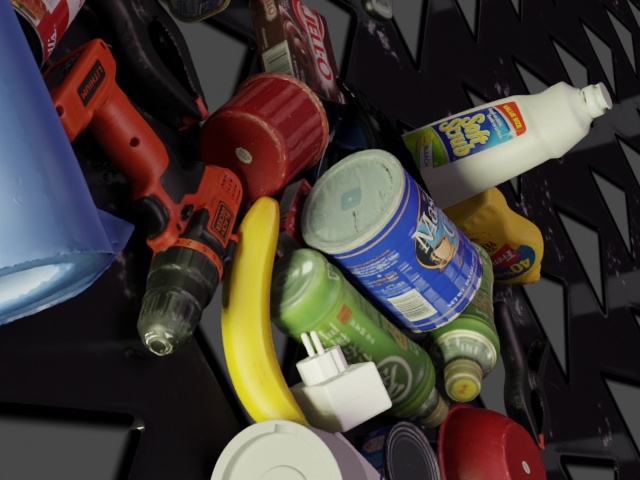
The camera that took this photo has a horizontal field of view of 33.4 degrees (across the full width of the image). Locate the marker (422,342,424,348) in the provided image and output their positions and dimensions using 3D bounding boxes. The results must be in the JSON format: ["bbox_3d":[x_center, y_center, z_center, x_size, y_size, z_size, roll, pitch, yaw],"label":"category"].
[{"bbox_3d":[0.141,0.107,1.122,0.120,0.020,0.020,-3,73,-58],"label":"marker"}]

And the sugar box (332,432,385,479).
[{"bbox_3d":[0.041,0.242,0.848,0.176,0.048,0.093,47,35,-23],"label":"sugar box"}]

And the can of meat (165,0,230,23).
[{"bbox_3d":[-0.113,-0.240,0.883,0.084,0.057,0.102,173,-108,-83],"label":"can of meat"}]

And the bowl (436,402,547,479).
[{"bbox_3d":[0.182,0.234,1.064,0.162,0.055,0.162,36,42,-41],"label":"bowl"}]

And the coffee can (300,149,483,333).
[{"bbox_3d":[0.064,0.003,0.928,0.140,0.103,0.102,43,37,-38],"label":"coffee can"}]

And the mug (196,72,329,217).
[{"bbox_3d":[-0.051,-0.072,0.881,0.081,0.093,0.117,-51,155,-57],"label":"mug"}]

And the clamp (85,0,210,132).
[{"bbox_3d":[-0.154,-0.179,0.829,0.210,0.036,0.164,63,22,-11],"label":"clamp"}]

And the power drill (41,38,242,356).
[{"bbox_3d":[-0.133,-0.033,0.752,0.187,0.057,0.184,52,29,-29],"label":"power drill"}]

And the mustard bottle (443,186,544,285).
[{"bbox_3d":[0.196,0.003,1.202,0.191,0.096,0.058,35,43,-43],"label":"mustard bottle"}]

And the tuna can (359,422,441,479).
[{"bbox_3d":[0.069,0.204,0.929,0.086,0.034,0.086,36,42,-41],"label":"tuna can"}]

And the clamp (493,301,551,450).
[{"bbox_3d":[0.238,0.163,1.219,0.120,0.039,0.171,23,55,-43],"label":"clamp"}]

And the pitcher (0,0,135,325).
[{"bbox_3d":[-0.220,-0.070,0.584,0.243,0.145,0.149,68,18,10],"label":"pitcher"}]

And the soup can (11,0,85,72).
[{"bbox_3d":[-0.201,-0.159,0.718,0.068,0.069,0.102,49,34,-28],"label":"soup can"}]

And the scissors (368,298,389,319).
[{"bbox_3d":[0.079,0.028,1.067,0.202,0.096,0.016,-118,-161,-60],"label":"scissors"}]

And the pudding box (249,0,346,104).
[{"bbox_3d":[-0.021,-0.181,1.043,0.089,0.039,0.113,18,56,-53],"label":"pudding box"}]

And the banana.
[{"bbox_3d":[-0.042,0.067,0.812,0.037,0.070,0.198,38,37,-73],"label":"banana"}]

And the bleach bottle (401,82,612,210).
[{"bbox_3d":[0.173,-0.101,1.083,0.068,0.251,0.102,43,38,-35],"label":"bleach bottle"}]

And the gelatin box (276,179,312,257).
[{"bbox_3d":[-0.006,0.001,0.951,0.089,0.030,0.073,50,34,-25],"label":"gelatin box"}]
